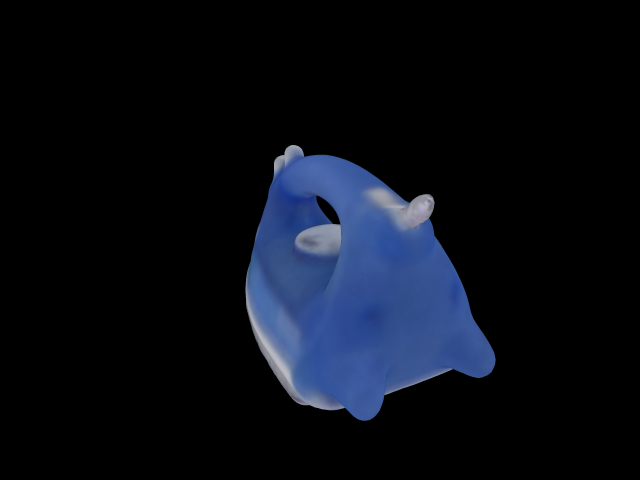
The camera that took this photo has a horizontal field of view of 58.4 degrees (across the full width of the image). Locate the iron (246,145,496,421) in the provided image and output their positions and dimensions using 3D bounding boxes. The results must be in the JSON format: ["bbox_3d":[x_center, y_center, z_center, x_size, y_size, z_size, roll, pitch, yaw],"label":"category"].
[{"bbox_3d":[0.004,0.001,0.400,0.119,0.141,0.257,-12,27,-25],"label":"iron"}]
